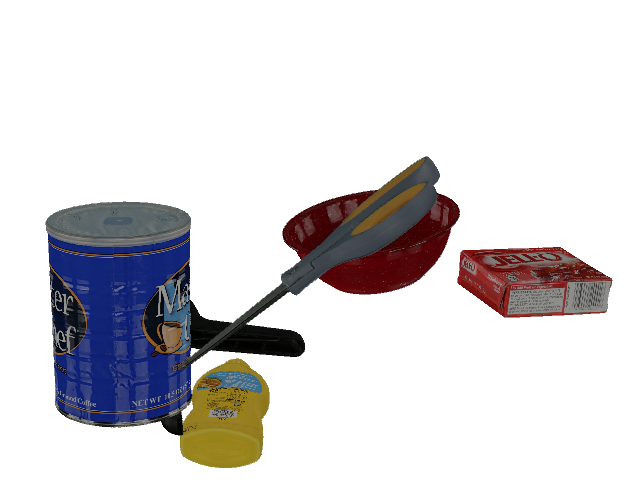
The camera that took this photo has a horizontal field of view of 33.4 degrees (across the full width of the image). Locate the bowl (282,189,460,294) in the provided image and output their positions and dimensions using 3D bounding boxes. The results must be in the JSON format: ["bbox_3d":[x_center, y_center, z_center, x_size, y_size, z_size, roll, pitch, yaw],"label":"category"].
[{"bbox_3d":[0.049,0.005,0.971,0.162,0.055,0.162,-9,21,3],"label":"bowl"}]

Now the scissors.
[{"bbox_3d":[-0.003,0.019,0.633,0.201,0.016,0.096,-41,11,-6],"label":"scissors"}]

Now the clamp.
[{"bbox_3d":[-0.130,0.088,1.002,0.164,0.036,0.210,-23,42,-35],"label":"clamp"}]

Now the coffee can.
[{"bbox_3d":[-0.146,0.051,0.782,0.103,0.140,0.103,1,16,-1],"label":"coffee can"}]

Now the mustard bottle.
[{"bbox_3d":[-0.112,0.201,1.315,0.096,0.058,0.191,1,25,2],"label":"mustard bottle"}]

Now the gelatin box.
[{"bbox_3d":[0.156,0.029,0.787,0.089,0.030,0.073,-1,18,-19],"label":"gelatin box"}]
